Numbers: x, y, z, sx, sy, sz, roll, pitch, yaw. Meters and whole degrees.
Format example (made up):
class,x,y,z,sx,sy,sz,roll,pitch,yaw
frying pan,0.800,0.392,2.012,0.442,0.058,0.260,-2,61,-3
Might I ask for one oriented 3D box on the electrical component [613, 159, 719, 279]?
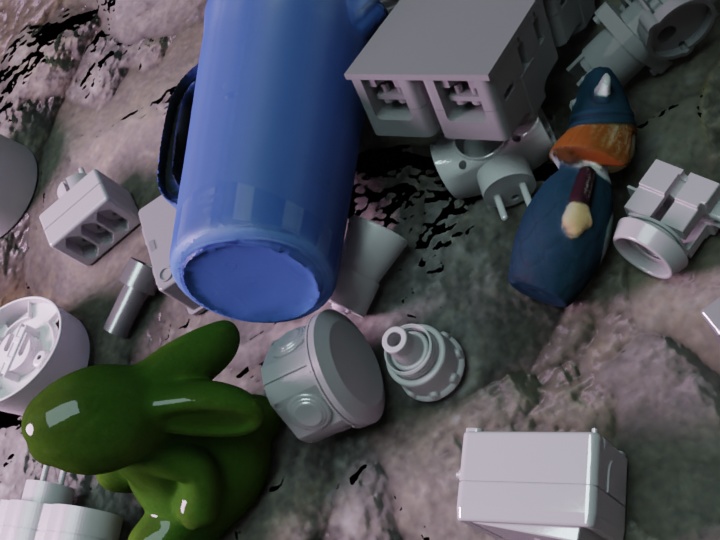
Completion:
class,x,y,z,sx,sy,sz,roll,pitch,yaw
electrical component,0.186,-0.029,0.652,0.066,0.048,0.055,30,77,37

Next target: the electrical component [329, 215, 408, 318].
class,x,y,z,sx,sy,sz,roll,pitch,yaw
electrical component,0.000,0.000,0.753,0.044,0.044,0.065,23,85,36

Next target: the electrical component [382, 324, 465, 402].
class,x,y,z,sx,sy,sz,roll,pitch,yaw
electrical component,0.036,0.055,0.691,0.048,0.062,0.048,-13,61,25

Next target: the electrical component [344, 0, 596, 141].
class,x,y,z,sx,sy,sz,roll,pitch,yaw
electrical component,0.086,-0.167,0.734,0.105,0.060,0.186,8,50,34

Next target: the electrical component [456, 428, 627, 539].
class,x,y,z,sx,sy,sz,roll,pitch,yaw
electrical component,0.099,0.128,0.618,0.096,0.062,0.061,-5,65,29

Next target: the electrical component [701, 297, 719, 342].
class,x,y,z,sx,sy,sz,roll,pitch,yaw
electrical component,0.246,0.033,0.585,0.083,0.047,0.075,-37,54,11

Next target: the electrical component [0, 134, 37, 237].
class,x,y,z,sx,sy,sz,roll,pitch,yaw
electrical component,-0.360,-0.083,0.994,0.108,0.060,0.108,-13,61,25

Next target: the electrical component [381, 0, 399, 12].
class,x,y,z,sx,sy,sz,roll,pitch,yaw
electrical component,-0.004,-0.243,0.826,0.078,0.113,0.057,-16,63,24

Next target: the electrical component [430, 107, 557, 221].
class,x,y,z,sx,sy,sz,roll,pitch,yaw
electrical component,0.095,-0.069,0.726,0.077,0.044,0.079,-26,57,18

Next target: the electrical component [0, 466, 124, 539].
class,x,y,z,sx,sy,sz,roll,pitch,yaw
electrical component,-0.235,0.177,0.800,0.138,0.052,0.073,-3,67,30

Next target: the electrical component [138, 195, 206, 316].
class,x,y,z,sx,sy,sz,roll,pitch,yaw
electrical component,-0.118,-0.028,0.831,0.100,0.048,0.099,-32,55,14

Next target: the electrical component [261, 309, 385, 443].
class,x,y,z,sx,sy,sz,roll,pitch,yaw
electrical component,-0.023,0.071,0.708,0.051,0.080,0.080,-27,56,24

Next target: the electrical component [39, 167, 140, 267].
class,x,y,z,sx,sy,sz,roll,pitch,yaw
electrical component,-0.234,-0.056,0.914,0.066,0.047,0.076,-38,54,10

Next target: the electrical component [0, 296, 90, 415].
class,x,y,z,sx,sy,sz,roll,pitch,yaw
electrical component,-0.270,0.070,0.865,0.099,0.064,0.099,-13,62,25
